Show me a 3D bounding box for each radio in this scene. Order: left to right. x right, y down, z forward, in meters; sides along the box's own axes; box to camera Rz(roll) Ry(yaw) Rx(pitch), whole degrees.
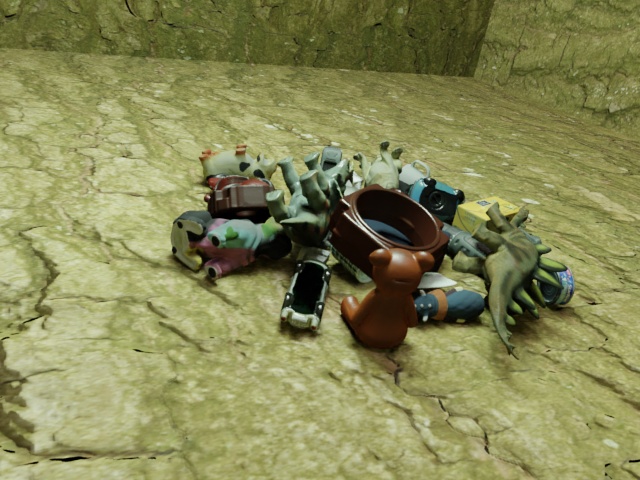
[{"bbox_3d":[0.165,0.006,1.204,0.230,0.073,0.131,16,29,15],"label":"radio"}]

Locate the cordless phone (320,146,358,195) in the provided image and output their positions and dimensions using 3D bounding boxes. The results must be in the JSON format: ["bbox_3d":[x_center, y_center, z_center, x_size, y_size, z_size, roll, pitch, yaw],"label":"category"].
[{"bbox_3d":[0.056,-0.131,1.307,0.147,0.184,0.089,12,23,6],"label":"cordless phone"}]

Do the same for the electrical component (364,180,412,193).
[{"bbox_3d":[0.183,-0.130,1.481,0.115,0.058,0.134,18,28,21],"label":"electrical component"}]

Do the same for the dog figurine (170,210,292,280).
[{"bbox_3d":[-0.166,-0.006,1.091,0.192,0.108,0.219,24,26,31],"label":"dog figurine"}]

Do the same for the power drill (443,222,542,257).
[{"bbox_3d":[0.400,0.009,1.264,0.207,0.085,0.232,-2,31,-28],"label":"power drill"}]

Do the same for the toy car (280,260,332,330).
[{"bbox_3d":[-0.024,0.098,0.987,0.073,0.056,0.202,16,29,0],"label":"toy car"}]

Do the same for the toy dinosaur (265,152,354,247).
[{"bbox_3d":[-0.020,-0.061,1.110,0.131,0.192,0.405,-16,27,22],"label":"toy dinosaur"}]

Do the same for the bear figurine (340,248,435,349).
[{"bbox_3d":[0.110,0.082,0.908,0.120,0.195,0.132,0,28,-11],"label":"bear figurine"}]

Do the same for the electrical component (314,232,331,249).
[{"bbox_3d":[-0.003,-0.004,1.220,0.094,0.021,0.063,15,28,10],"label":"electrical component"}]

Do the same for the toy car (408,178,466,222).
[{"bbox_3d":[0.299,-0.108,1.432,0.162,0.109,0.103,11,9,-17],"label":"toy car"}]

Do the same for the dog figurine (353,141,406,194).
[{"bbox_3d":[0.176,-0.134,1.379,0.172,0.121,0.190,6,63,-55],"label":"dog figurine"}]

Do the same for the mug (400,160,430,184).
[{"bbox_3d":[0.282,-0.166,1.538,0.107,0.109,0.081,39,29,22],"label":"mug"}]

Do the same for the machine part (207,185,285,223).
[{"bbox_3d":[-0.161,-0.074,1.171,0.179,0.056,0.179,-7,-10,-1],"label":"machine part"}]

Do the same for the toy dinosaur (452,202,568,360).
[{"bbox_3d":[0.371,0.052,1.047,0.199,0.105,0.471,32,41,12],"label":"toy dinosaur"}]

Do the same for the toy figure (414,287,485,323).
[{"bbox_3d":[0.237,0.124,1.013,0.154,0.057,0.064,1,54,-21],"label":"toy figure"}]

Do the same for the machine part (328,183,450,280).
[{"bbox_3d":[0.134,-0.015,1.045,0.202,0.087,0.201,39,40,22],"label":"machine part"}]

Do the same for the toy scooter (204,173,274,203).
[{"bbox_3d":[-0.206,-0.111,1.305,0.184,0.075,0.135,14,27,15],"label":"toy scooter"}]

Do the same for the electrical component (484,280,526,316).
[{"bbox_3d":[0.377,0.114,1.093,0.102,0.045,0.078,-4,29,-25],"label":"electrical component"}]

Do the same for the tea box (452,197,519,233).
[{"bbox_3d":[0.442,-0.057,1.413,0.169,0.068,0.098,-16,37,-38],"label":"tea box"}]

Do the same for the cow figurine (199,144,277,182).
[{"bbox_3d":[-0.210,-0.184,1.415,0.195,0.127,0.086,-8,28,-3],"label":"cow figurine"}]
